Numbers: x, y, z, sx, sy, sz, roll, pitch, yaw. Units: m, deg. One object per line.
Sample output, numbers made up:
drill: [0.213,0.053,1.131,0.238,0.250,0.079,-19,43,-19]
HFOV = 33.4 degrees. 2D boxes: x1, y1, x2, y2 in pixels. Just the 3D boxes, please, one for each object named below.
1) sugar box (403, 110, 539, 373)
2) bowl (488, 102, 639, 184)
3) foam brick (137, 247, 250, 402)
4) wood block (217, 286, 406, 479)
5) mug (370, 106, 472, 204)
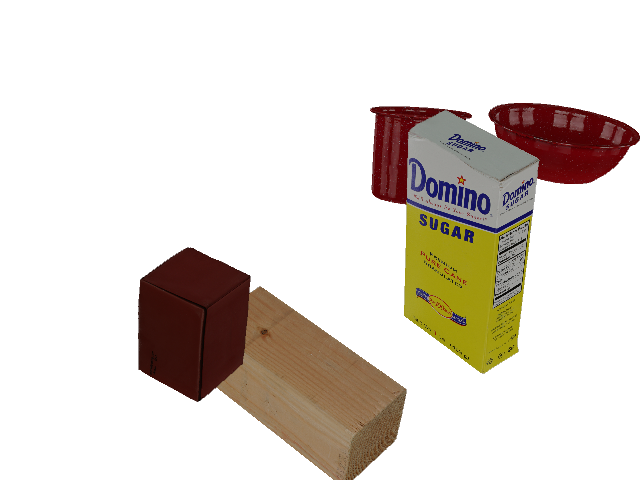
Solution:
sugar box: [0.106,0.003,0.782,0.048,0.176,0.093,-29,43,-28]
bowl: [0.258,-0.102,1.154,0.162,0.055,0.162,6,22,-3]
foam brick: [-0.083,0.054,0.697,0.053,0.078,0.051,24,37,23]
wood block: [-0.020,0.151,1.131,0.206,0.090,0.090,34,49,27]
mug: [0.101,-0.077,0.975,0.117,0.081,0.093,8,13,21]
